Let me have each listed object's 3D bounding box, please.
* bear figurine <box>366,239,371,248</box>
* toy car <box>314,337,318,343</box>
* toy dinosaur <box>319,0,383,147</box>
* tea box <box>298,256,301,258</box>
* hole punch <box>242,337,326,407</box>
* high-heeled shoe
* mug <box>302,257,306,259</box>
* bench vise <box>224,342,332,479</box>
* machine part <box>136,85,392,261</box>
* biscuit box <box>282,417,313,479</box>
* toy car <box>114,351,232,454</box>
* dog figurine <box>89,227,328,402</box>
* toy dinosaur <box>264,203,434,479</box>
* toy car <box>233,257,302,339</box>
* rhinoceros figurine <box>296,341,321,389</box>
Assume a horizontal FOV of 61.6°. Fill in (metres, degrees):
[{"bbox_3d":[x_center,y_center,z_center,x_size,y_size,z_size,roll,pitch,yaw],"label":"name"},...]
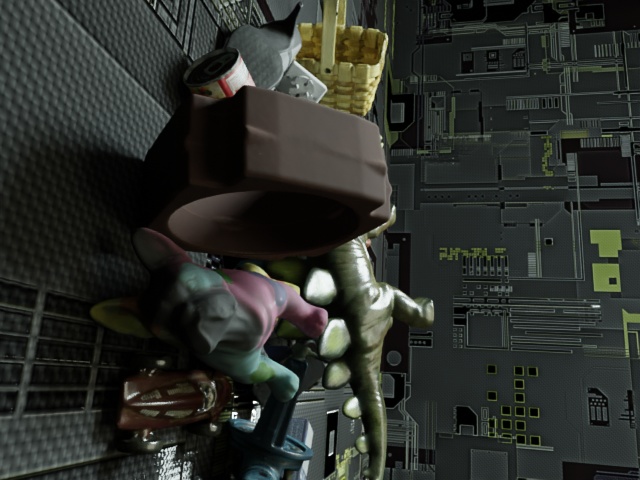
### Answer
[{"bbox_3d":[0.020,-0.057,0.976,0.196,0.120,0.131,-143,-120,-72],"label":"bear figurine"},{"bbox_3d":[-0.005,0.128,0.846,0.201,0.056,0.073,126,-48,-76],"label":"toy car"},{"bbox_3d":[0.028,-0.297,1.136,0.404,0.131,0.192,46,45,-63],"label":"toy dinosaur"},{"bbox_3d":[-0.040,0.050,0.921,0.169,0.068,0.098,18,72,-77],"label":"tea box"},{"bbox_3d":[-0.067,0.180,0.791,0.116,0.092,0.142,-38,144,-18],"label":"hole punch"},{"bbox_3d":[-0.094,-0.236,0.756,0.249,0.086,0.145,-58,-170,-27],"label":"high-heeled shoe"},{"bbox_3d":[-0.002,-0.002,0.809,0.109,0.081,0.107,-5,76,-60],"label":"mug"},{"bbox_3d":[-0.063,0.244,0.665,0.223,0.129,0.240,70,40,-76],"label":"bench vise"},{"bbox_3d":[-0.052,-0.050,0.500,0.201,0.201,0.087,-28,-119,53],"label":"machine part"},{"bbox_3d":[-0.058,0.391,0.859,0.059,0.063,0.203,76,19,-49],"label":"biscuit box"},{"bbox_3d":[-0.137,0.158,0.539,0.202,0.053,0.089,50,45,-73],"label":"toy car"},{"bbox_3d":[-0.108,0.062,0.516,0.219,0.192,0.108,32,87,-39],"label":"dog figurine"},{"bbox_3d":[0.037,0.083,0.680,0.198,0.105,0.471,3,60,-37],"label":"toy dinosaur"},{"bbox_3d":[-0.069,0.074,0.721,0.162,0.103,0.109,-78,161,-50],"label":"toy car"},{"bbox_3d":[-0.020,0.181,1.001,0.112,0.073,0.190,45,47,-71],"label":"rhinoceros figurine"}]
